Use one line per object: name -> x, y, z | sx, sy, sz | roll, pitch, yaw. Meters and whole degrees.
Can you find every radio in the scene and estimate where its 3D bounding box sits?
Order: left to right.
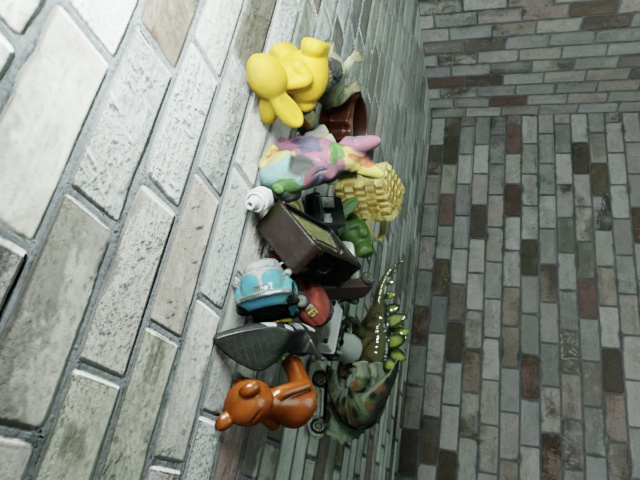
radio -> -0.014, 0.015, 1.045 | 0.073, 0.131, 0.229 | -46, 153, 11

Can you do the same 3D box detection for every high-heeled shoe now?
high-heeled shoe -> -0.097, 0.170, 0.963 | 0.248, 0.145, 0.086 | 21, 94, -34

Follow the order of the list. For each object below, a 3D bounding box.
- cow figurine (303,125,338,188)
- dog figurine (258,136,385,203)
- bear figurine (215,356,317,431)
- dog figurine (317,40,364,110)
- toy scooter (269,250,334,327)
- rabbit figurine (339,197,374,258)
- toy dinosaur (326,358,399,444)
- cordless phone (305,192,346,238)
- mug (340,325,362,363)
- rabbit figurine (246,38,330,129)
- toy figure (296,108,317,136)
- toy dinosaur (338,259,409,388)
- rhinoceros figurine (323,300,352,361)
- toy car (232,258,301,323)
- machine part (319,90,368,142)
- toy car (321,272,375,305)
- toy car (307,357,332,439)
cow figurine -> -0.008, -0.171, 1.203 | 0.167, 0.098, 0.068 | 76, -13, -54
dog figurine -> 0.011, -0.145, 1.039 | 0.191, 0.219, 0.108 | -61, 145, -57
bear figurine -> -0.101, 0.273, 0.948 | 0.195, 0.132, 0.120 | 22, 106, -41
dog figurine -> 0.010, -0.344, 1.201 | 0.190, 0.121, 0.172 | -57, 156, -49
toy scooter -> -0.047, 0.085, 1.062 | 0.135, 0.075, 0.184 | 50, 6, -45
rabbit figurine -> 0.063, -0.034, 1.396 | 0.170, 0.121, 0.159 | 26, 68, -55
toy dinosaur -> 0.098, 0.403, 1.330 | 0.404, 0.131, 0.192 | 133, -48, -65
cordless phone -> -0.003, -0.004, 1.266 | 0.147, 0.089, 0.184 | -96, -166, -51
mug -> 0.066, 0.280, 1.494 | 0.107, 0.081, 0.109 | 39, 60, -58
rabbit figurine -> -0.073, -0.289, 0.980 | 0.173, 0.122, 0.162 | -20, 122, -56
toy figure -> -0.038, -0.279, 1.142 | 0.064, 0.058, 0.154 | -38, 144, -15
toy dinosaur -> 0.167, 0.284, 1.623 | 0.105, 0.199, 0.471 | 36, 59, -73
rhinoceros figurine -> 0.037, 0.219, 1.404 | 0.112, 0.073, 0.190 | 16, 76, -73
toy car -> -0.090, 0.085, 0.944 | 0.161, 0.109, 0.103 | 68, 10, -70
machine part -> 0.068, -0.289, 1.426 | 0.200, 0.087, 0.201 | 68, 28, -51
toy car -> 0.050, 0.119, 1.329 | 0.202, 0.053, 0.089 | 2, 134, -41
toy car -> -0.003, 0.388, 1.328 | 0.073, 0.056, 0.201 | -16, 109, -79
